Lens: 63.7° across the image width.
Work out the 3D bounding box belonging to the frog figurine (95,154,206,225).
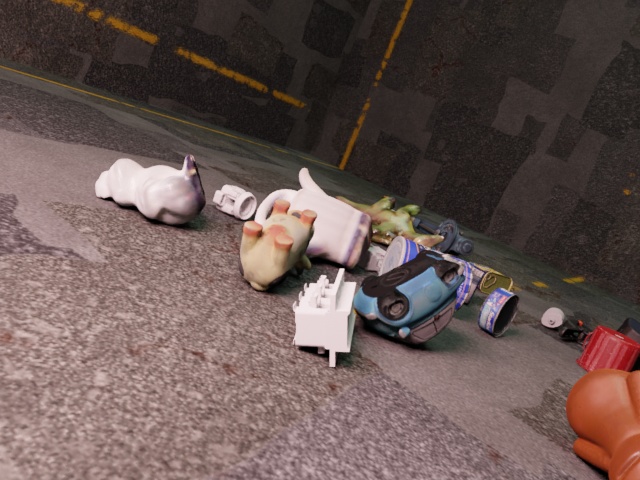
[{"bbox_3d":[-0.266,-0.074,0.810,0.160,0.120,0.140,-17,30,-9],"label":"frog figurine"}]

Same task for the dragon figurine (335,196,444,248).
[{"bbox_3d":[0.161,-0.052,1.454,0.412,0.121,0.244,18,16,29],"label":"dragon figurine"}]

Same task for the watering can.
[{"bbox_3d":[0.003,-0.052,1.032,0.224,0.102,0.354,22,31,3],"label":"watering can"}]
